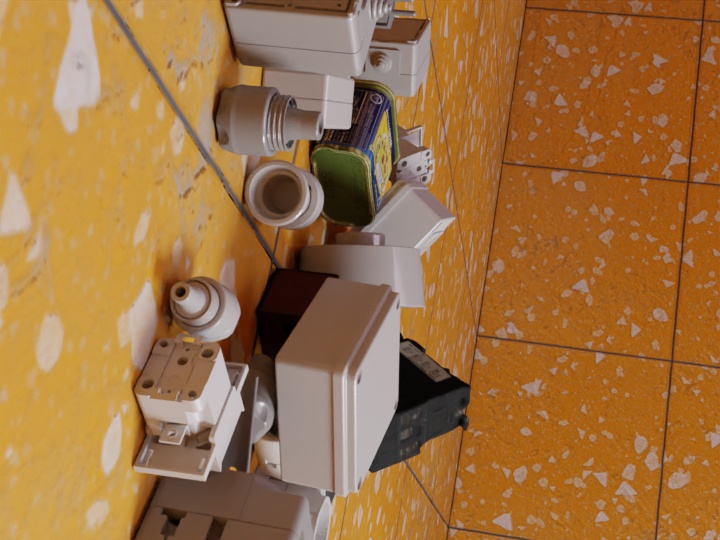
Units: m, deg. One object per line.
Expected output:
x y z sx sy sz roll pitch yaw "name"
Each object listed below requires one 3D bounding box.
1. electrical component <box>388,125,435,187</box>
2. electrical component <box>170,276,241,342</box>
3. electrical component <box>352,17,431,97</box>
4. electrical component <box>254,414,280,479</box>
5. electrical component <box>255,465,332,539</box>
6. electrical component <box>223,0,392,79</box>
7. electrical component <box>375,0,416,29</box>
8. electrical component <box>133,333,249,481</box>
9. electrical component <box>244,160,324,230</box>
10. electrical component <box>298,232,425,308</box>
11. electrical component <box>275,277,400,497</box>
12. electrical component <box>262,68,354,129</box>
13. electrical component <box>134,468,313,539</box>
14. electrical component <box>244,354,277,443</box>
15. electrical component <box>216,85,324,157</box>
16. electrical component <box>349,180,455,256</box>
0.037 -0.110 1.074 0.081 0.064 0.042 -23 130 -27 "electrical component"
-0.092 0.020 0.611 0.061 0.035 0.035 54 45 -71 "electrical component"
0.028 -0.197 1.013 0.096 0.062 0.061 -65 159 -58 "electrical component"
-0.055 0.122 0.811 0.047 0.055 0.055 80 20 -47 "electrical component"
-0.060 0.239 0.836 0.089 0.062 0.150 -61 155 -63 "electrical component"
-0.027 -0.159 0.664 0.061 0.096 0.061 80 20 -57 "electrical component"
0.006 -0.211 0.853 0.065 0.077 0.047 70 29 -66 "electrical component"
-0.096 0.074 0.603 0.081 0.042 0.063 -73 162 -44 "electrical component"
-0.051 -0.051 0.745 0.055 0.045 0.045 7 90 -79 "electrical component"
0.000 0.000 0.889 0.108 0.108 0.060 14 76 -79 "electrical component"
-0.014 0.078 0.739 0.108 0.056 0.108 -59 154 -54 "electrical component"
-0.035 -0.140 0.767 0.083 0.047 0.075 -30 125 -76 "electrical component"
-0.077 0.154 0.625 0.055 0.089 0.050 -72 164 -45 "electrical component"
-0.074 0.082 0.718 0.062 0.043 0.043 -71 164 -53 "electrical component"
-0.054 -0.091 0.659 0.043 0.062 0.043 6 90 -79 "electrical component"
0.030 -0.029 1.012 0.108 0.056 0.109 -46 174 11 "electrical component"
